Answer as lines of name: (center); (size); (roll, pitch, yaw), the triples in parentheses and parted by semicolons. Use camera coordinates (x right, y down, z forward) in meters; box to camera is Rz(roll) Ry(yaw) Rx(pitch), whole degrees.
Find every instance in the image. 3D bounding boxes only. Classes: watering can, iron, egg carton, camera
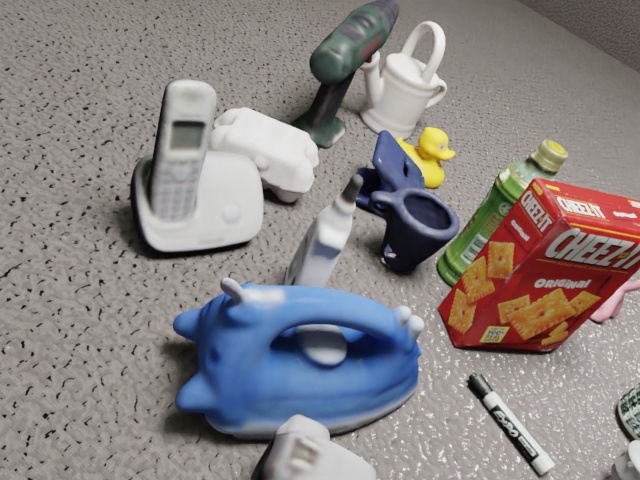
watering can: (0.146, -0.276, 0.974); (0.173, 0.194, 0.100); (-16, 55, -41)
iron: (0.007, 0.092, 0.514); (0.259, 0.141, 0.118); (7, 42, -24)
egg carton: (-0.076, -0.113, 0.758); (0.150, 0.069, 0.107); (21, 38, -8)
camera: (0.009, 0.212, 0.412); (0.137, 0.100, 0.143); (26, 38, -2)

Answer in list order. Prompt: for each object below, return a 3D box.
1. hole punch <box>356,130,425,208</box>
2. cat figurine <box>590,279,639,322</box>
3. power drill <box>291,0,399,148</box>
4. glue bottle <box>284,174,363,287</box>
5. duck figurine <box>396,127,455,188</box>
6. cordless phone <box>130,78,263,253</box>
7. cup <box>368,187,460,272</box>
hole punch: (0.108, -0.093, 0.828); (0.101, 0.091, 0.108); (24, 38, -5)
cat figurine: (0.409, 0.037, 0.837); (0.067, 0.117, 0.127); (-14, 54, -41)
power drill: (0.036, -0.255, 0.873); (0.075, 0.208, 0.230); (31, 38, 5)
glue bottle: (0.005, 0.002, 0.590); (0.037, 0.173, 0.078); (19, 39, -11)
duck figurine: (0.167, -0.144, 0.924); (0.104, 0.086, 0.077); (29, 38, 2)
cordless phone: (-0.115, -0.078, 0.600); (0.148, 0.185, 0.094); (-10, 51, -38)
cup: (0.104, -0.010, 0.727); (0.118, 0.095, 0.091); (20, 38, -10)
